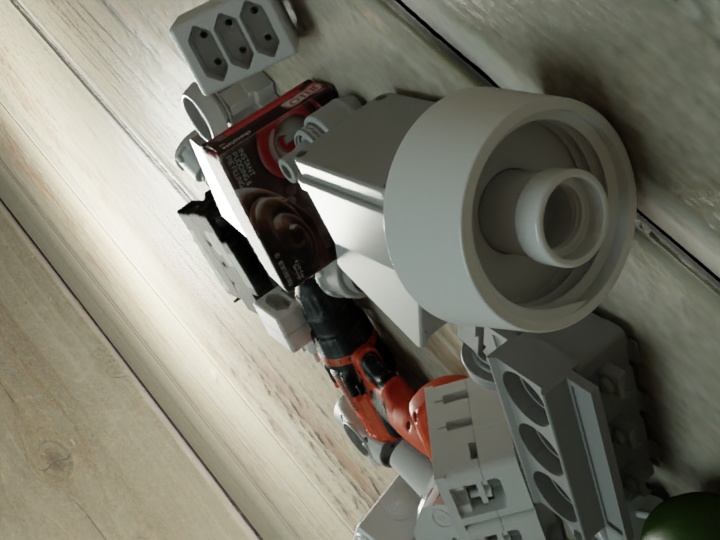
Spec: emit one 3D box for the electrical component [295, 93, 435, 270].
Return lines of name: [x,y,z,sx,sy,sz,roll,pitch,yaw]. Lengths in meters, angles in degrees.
electrical component: [0.025,-0.048,0.578,0.113,0.078,0.057,26,149,56]

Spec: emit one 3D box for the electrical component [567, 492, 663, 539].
electrical component: [0.161,0.151,0.642,0.077,0.043,0.079,56,163,-3]

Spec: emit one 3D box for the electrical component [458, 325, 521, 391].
electrical component: [0.084,0.039,0.637,0.066,0.048,0.055,41,150,36]

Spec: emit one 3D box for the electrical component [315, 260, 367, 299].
electrical component: [0.000,0.000,0.787,0.062,0.048,0.048,12,135,55]

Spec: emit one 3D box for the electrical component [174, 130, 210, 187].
electrical component: [-0.130,-0.094,0.953,0.062,0.048,0.048,45,161,11]

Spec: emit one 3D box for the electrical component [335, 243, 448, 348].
electrical component: [0.028,-0.013,0.680,0.099,0.048,0.099,45,160,28]

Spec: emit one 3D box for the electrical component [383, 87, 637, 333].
electrical component: [0.071,-0.024,0.461,0.060,0.108,0.108,13,135,56]

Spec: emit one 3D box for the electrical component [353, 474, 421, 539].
electrical component: [0.037,0.236,1.030,0.048,0.099,0.099,37,158,12]

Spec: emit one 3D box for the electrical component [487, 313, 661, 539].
electrical component: [0.120,0.082,0.590,0.079,0.063,0.121,34,153,48]

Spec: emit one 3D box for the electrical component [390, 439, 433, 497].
electrical component: [0.068,0.183,0.940,0.081,0.043,0.043,42,158,35]

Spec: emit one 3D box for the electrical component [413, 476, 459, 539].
electrical component: [0.086,0.201,0.871,0.080,0.051,0.080,15,128,21]

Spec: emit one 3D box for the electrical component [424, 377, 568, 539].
electrical component: [0.099,0.154,0.740,0.089,0.062,0.150,-93,-17,-55]

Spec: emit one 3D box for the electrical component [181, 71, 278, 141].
electrical component: [-0.097,-0.125,0.789,0.066,0.055,0.048,47,161,25]

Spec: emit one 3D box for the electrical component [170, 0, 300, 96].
electrical component: [-0.077,-0.154,0.684,0.076,0.066,0.047,-93,-22,-65]

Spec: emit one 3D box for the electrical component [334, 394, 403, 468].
electrical component: [0.019,0.161,1.027,0.077,0.044,0.079,36,155,46]

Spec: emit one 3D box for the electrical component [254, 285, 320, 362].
electrical component: [-0.043,0.047,0.944,0.047,0.066,0.076,30,150,53]

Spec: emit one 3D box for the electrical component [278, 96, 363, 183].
electrical component: [-0.021,-0.077,0.668,0.043,0.062,0.043,47,160,22]
